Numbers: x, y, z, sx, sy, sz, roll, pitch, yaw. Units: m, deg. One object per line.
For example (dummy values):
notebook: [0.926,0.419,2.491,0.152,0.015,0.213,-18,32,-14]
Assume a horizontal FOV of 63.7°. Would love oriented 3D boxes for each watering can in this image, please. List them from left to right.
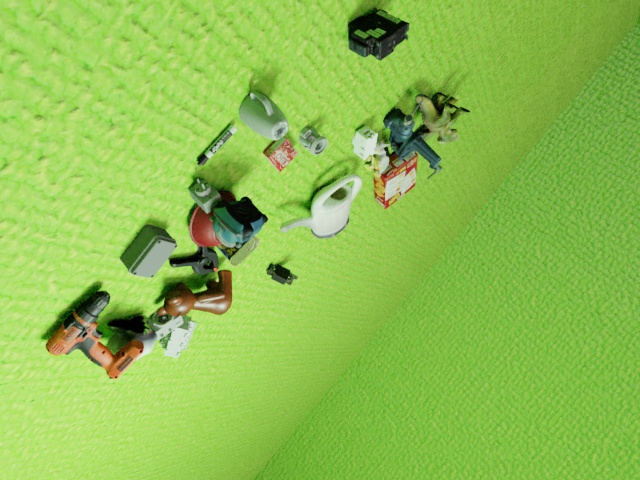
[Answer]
watering can: [0.005,-0.083,1.656,0.352,0.105,0.219,-37,154,-24]

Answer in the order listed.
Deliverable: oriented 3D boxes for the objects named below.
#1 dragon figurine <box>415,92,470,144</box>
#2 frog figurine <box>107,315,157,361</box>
dragon figurine: [0.394,-0.408,1.850,0.411,0.124,0.238,-4,139,-44]
frog figurine: [-0.504,0.289,1.357,0.139,0.123,0.157,-36,147,-67]
